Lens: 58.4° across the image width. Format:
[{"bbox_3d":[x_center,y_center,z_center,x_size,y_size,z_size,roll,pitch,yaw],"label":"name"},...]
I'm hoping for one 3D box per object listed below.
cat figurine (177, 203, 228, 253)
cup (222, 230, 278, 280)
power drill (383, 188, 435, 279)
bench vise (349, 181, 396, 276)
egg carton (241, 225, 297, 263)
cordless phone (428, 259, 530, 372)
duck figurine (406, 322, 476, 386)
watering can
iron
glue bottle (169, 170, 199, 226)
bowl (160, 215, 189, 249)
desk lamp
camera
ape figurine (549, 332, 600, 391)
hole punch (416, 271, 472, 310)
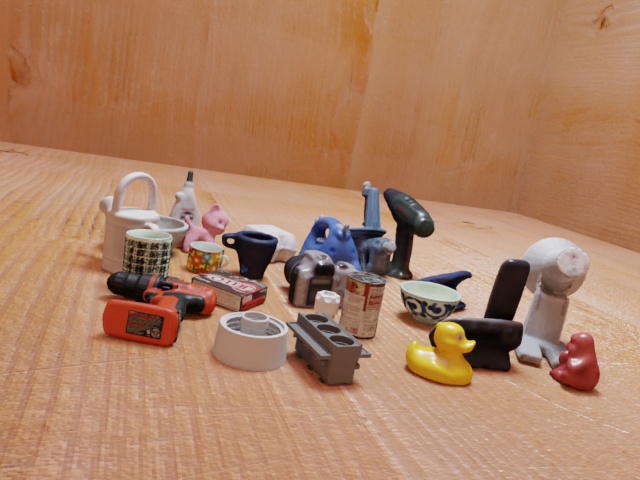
[{"bbox_3d":[-0.271,-0.033,1.365,0.128,0.118,0.067,-1,16,-44],"label":"cat figurine"},{"bbox_3d":[-0.151,0.033,1.203,0.118,0.095,0.091,7,12,-14],"label":"cup"},{"bbox_3d":[0.206,-0.016,1.467,0.076,0.208,0.229,5,13,-24],"label":"power drill"},{"bbox_3d":[0.139,-0.030,1.449,0.122,0.220,0.206,-2,16,-45],"label":"bench vise"},{"bbox_3d":[-0.128,0.007,1.419,0.108,0.069,0.149,0,15,-42],"label":"egg carton"},{"bbox_3d":[0.270,0.114,0.949,0.148,0.185,0.094,6,12,-20],"label":"cordless phone"},{"bbox_3d":[0.187,0.166,0.873,0.104,0.086,0.078,12,12,12],"label":"duck figurine"},{"bbox_3d":[-0.368,-0.037,1.109,0.172,0.194,0.101,13,12,14],"label":"watering can"},{"bbox_3d":[0.013,0.005,1.368,0.119,0.141,0.257,5,12,-22],"label":"iron"},{"bbox_3d":[-0.339,-0.091,1.448,0.078,0.173,0.037,1,15,-39],"label":"glue bottle"},{"bbox_3d":[-0.377,-0.008,1.260,0.167,0.075,0.167,10,11,-2],"label":"bowl"},{"bbox_3d":[0.432,0.106,1.058,0.117,0.213,0.203,12,12,10],"label":"desk lamp"},{"bbox_3d":[-0.005,0.068,1.146,0.143,0.101,0.136,4,13,-27],"label":"camera"},{"bbox_3d":[0.418,0.192,0.928,0.075,0.092,0.078,17,14,33],"label":"ape figurine"},{"bbox_3d":[0.264,0.100,1.250,0.100,0.091,0.109,20,15,40],"label":"hole punch"}]
